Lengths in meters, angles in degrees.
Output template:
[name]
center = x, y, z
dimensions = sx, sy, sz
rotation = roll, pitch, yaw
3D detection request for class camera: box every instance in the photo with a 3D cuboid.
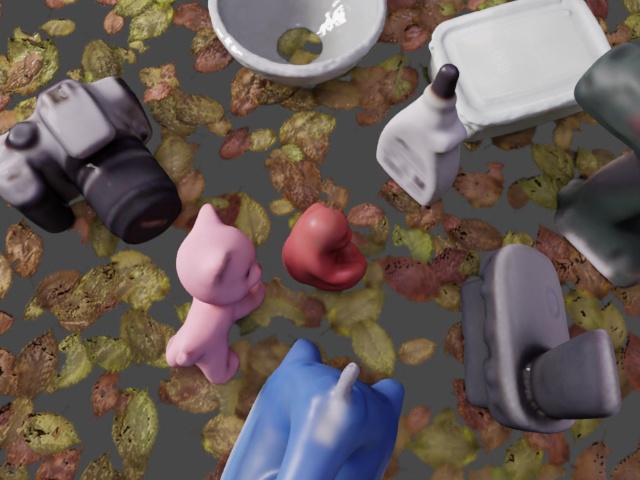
[camera]
center = -0.197, -0.058, 0.493
dimensions = 0.143, 0.101, 0.136
rotation = -37, 77, -12

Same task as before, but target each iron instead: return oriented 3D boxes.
[iron]
center = -0.026, 0.198, 0.395
dimensions = 0.118, 0.141, 0.258
rotation = 23, 73, 6

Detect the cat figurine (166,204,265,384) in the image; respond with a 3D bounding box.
[cat figurine]
center = -0.086, 0.043, 0.455
dimensions = 0.067, 0.118, 0.128
rotation = 16, 73, 4

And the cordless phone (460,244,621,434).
[cordless phone]
center = 0.170, 0.065, 0.419
dimensions = 0.094, 0.185, 0.147
rotation = -3, 72, -2

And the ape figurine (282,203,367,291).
[ape figurine]
center = 0.004, 0.002, 0.484
dimensions = 0.076, 0.092, 0.078
rotation = -8, 73, -3

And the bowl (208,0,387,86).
[bowl]
center = -0.021, -0.213, 0.560
dimensions = 0.167, 0.075, 0.167
rotation = 0, 72, -1

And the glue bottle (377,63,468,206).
[glue bottle]
center = 0.089, -0.090, 0.472
dimensions = 0.037, 0.173, 0.078
rotation = -39, 77, -12

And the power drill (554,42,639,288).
[power drill]
center = 0.277, -0.034, 0.440
dimensions = 0.076, 0.208, 0.229
rotation = -39, 77, -12
